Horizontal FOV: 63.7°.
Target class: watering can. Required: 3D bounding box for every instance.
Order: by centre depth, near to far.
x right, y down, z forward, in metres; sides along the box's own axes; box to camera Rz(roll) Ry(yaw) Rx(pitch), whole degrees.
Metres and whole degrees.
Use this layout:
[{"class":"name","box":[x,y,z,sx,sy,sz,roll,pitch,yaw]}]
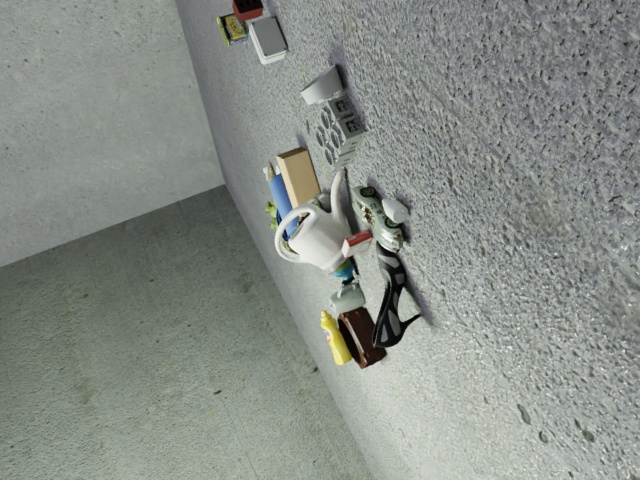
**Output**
[{"class":"watering can","box":[0.021,-0.033,1.480,0.223,0.342,0.106,38,31,-15]}]

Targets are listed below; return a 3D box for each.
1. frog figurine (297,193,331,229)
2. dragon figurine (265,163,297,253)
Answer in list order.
[{"class":"frog figurine","box":[0.005,-0.082,1.621,0.123,0.136,0.161,12,14,13]},{"class":"dragon figurine","box":[-0.147,-0.082,2.059,0.122,0.400,0.248,-18,42,-5]}]
